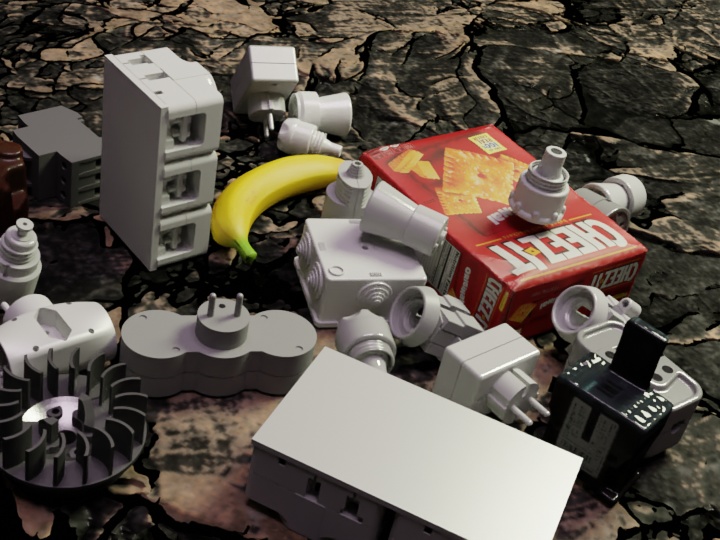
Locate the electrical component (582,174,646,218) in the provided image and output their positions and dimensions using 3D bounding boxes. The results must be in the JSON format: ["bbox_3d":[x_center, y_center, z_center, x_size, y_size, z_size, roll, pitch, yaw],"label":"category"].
[{"bbox_3d":[0.246,-0.068,1.049,0.055,0.045,0.045,-17,45,-36],"label":"electrical component"}]

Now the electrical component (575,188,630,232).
[{"bbox_3d":[0.215,-0.044,0.999,0.055,0.055,0.047,-19,42,-37],"label":"electrical component"}]

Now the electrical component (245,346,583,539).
[{"bbox_3d":[0.033,0.135,0.688,0.186,0.060,0.105,22,36,13],"label":"electrical component"}]

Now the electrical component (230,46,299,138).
[{"bbox_3d":[-0.094,-0.170,1.066,0.047,0.083,0.075,-2,76,-20],"label":"electrical component"}]

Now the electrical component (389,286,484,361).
[{"bbox_3d":[0.056,0.041,0.825,0.055,0.048,0.066,23,21,-34],"label":"electrical component"}]

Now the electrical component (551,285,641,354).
[{"bbox_3d":[0.186,0.042,0.860,0.055,0.066,0.048,30,21,-39],"label":"electrical component"}]

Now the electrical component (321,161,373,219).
[{"bbox_3d":[-0.009,-0.057,0.922,0.043,0.081,0.043,9,36,-6],"label":"electrical component"}]

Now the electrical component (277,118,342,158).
[{"bbox_3d":[-0.048,-0.124,1.043,0.061,0.035,0.035,18,36,4],"label":"electrical component"}]

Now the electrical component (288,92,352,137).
[{"bbox_3d":[-0.041,-0.156,1.081,0.055,0.045,0.045,-1,38,-18],"label":"electrical component"}]

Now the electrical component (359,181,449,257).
[{"bbox_3d":[0.038,-0.038,0.861,0.065,0.044,0.044,25,37,9],"label":"electrical component"}]

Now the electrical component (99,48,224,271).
[{"bbox_3d":[-0.158,-0.090,0.860,0.062,0.150,0.089,-18,46,-35],"label":"electrical component"}]

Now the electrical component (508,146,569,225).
[{"bbox_3d":[0.152,-0.072,0.887,0.048,0.062,0.048,10,36,-7],"label":"electrical component"}]

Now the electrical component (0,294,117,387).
[{"bbox_3d":[-0.223,0.043,0.749,0.077,0.043,0.079,-18,46,-36],"label":"electrical component"}]

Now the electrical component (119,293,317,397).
[{"bbox_3d":[-0.098,0.046,0.759,0.138,0.073,0.052,1,37,-17],"label":"electrical component"}]

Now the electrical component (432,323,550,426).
[{"bbox_3d":[0.105,0.087,0.790,0.066,0.047,0.077,-18,46,-37],"label":"electrical component"}]

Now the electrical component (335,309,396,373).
[{"bbox_3d":[0.006,0.063,0.795,0.043,0.043,0.062,1,38,-17],"label":"electrical component"}]

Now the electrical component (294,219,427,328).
[{"bbox_3d":[0.000,0.000,0.874,0.100,0.048,0.099,0,37,-18],"label":"electrical component"}]

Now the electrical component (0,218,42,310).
[{"bbox_3d":[-0.252,-0.006,0.783,0.040,0.078,0.040,18,39,-15],"label":"electrical component"}]

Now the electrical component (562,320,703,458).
[{"bbox_3d":[0.199,0.091,0.802,0.054,0.059,0.095,-16,44,-34],"label":"electrical component"}]
